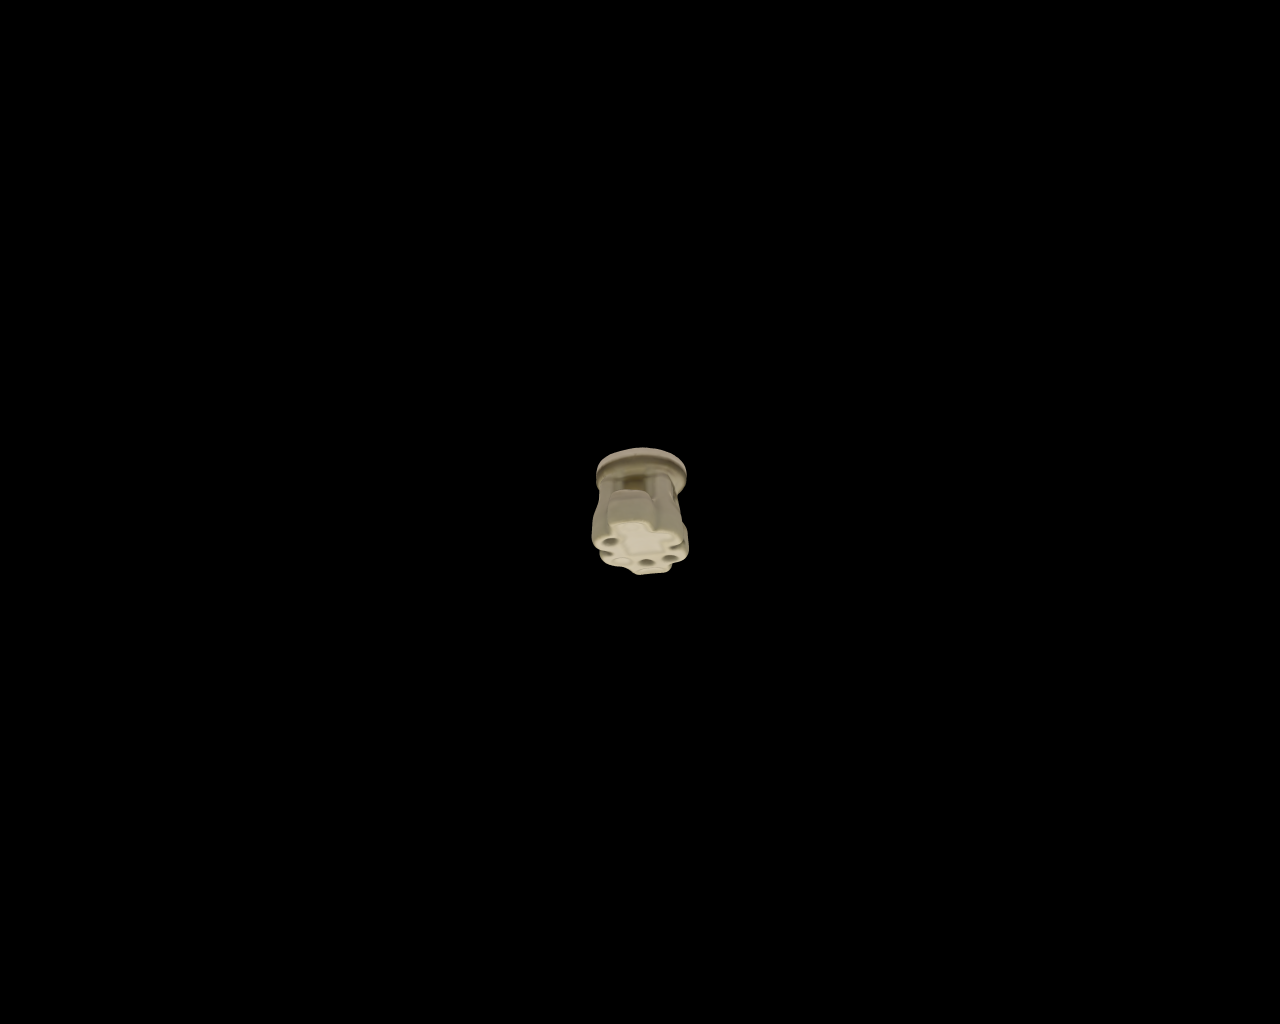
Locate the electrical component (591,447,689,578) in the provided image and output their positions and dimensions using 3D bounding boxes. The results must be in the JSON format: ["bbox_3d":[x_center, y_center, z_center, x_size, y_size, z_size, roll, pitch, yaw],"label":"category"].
[{"bbox_3d":[0.001,-0.003,0.650,0.058,0.057,0.078,-5,-28,10],"label":"electrical component"}]
